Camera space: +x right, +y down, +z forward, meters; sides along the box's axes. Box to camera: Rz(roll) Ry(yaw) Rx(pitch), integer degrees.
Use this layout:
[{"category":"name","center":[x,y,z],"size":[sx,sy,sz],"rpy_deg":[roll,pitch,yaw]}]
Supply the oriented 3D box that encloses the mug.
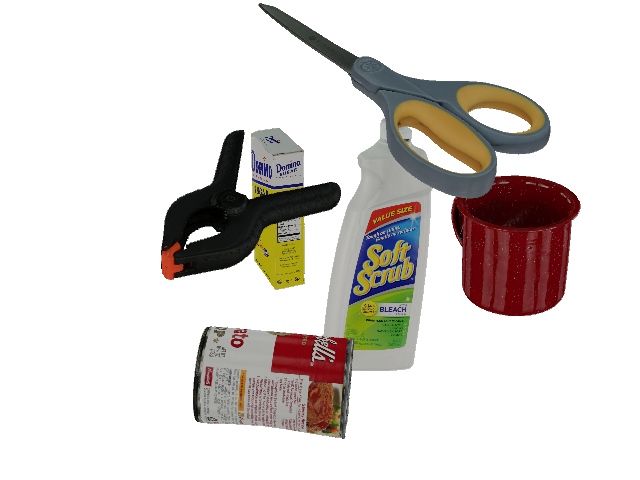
[{"category":"mug","center":[0.144,0.001,0.840],"size":[0.093,0.081,0.117],"rpy_deg":[-22,34,-31]}]

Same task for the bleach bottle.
[{"category":"bleach bottle","center":[0.056,0.004,1.063],"size":[0.102,0.251,0.068],"rpy_deg":[1,18,-8]}]

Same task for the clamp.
[{"category":"clamp","center":[-0.079,-0.032,0.899],"size":[0.120,0.039,0.171],"rpy_deg":[34,49,31]}]

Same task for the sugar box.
[{"category":"sugar box","center":[-0.053,-0.039,1.300],"size":[0.048,0.176,0.093],"rpy_deg":[-11,26,-17]}]

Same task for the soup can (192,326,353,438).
[{"category":"soup can","center":[-0.031,0.096,0.727],"size":[0.102,0.068,0.068],"rpy_deg":[5,0,4]}]

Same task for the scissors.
[{"category":"scissors","center":[0.048,-0.090,0.586],"size":[0.096,0.016,0.202],"rpy_deg":[-15,44,-20]}]
